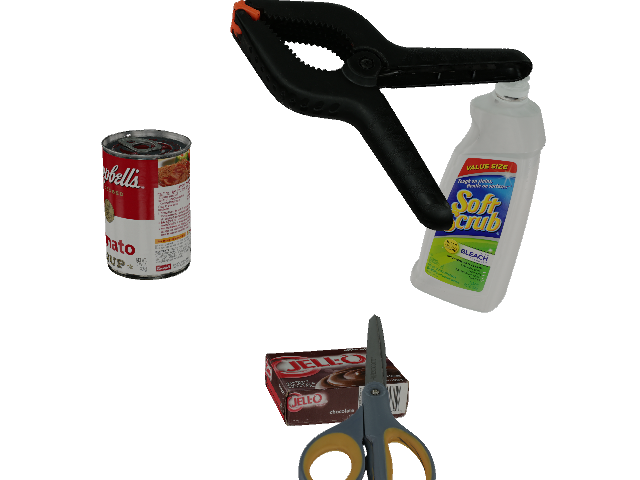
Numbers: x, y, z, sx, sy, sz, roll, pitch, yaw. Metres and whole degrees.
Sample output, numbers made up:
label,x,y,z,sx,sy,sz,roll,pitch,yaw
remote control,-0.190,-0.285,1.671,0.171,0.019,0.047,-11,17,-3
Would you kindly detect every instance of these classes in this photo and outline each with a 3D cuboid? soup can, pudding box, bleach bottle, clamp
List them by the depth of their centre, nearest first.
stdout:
label,x,y,z,sx,sy,sz,roll,pitch,yaw
clamp,0.029,-0.102,0.729,0.210,0.164,0.036,22,-32,2
soup can,-0.135,-0.029,0.832,0.068,0.102,0.068,2,22,-1
pudding box,0.013,0.129,0.959,0.113,0.039,0.090,0,16,-15
bleach bottle,0.158,-0.052,1.048,0.103,0.251,0.068,21,38,20

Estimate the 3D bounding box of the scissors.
label,x,y,z,sx,sy,sz,roll,pitch,yaw
scissors,0.021,0.116,0.734,0.096,0.016,0.202,-6,32,-11
